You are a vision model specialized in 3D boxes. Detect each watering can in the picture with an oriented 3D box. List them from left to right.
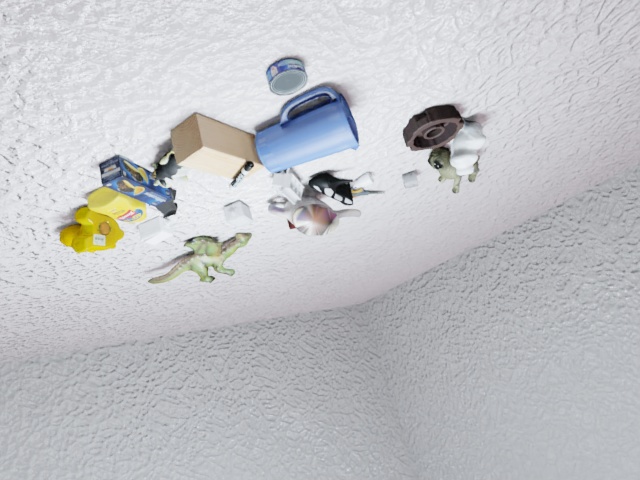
[{"bbox_3d":[0.005,-0.086,1.703,0.348,0.103,0.227,3,-165,-17],"label":"watering can"}]

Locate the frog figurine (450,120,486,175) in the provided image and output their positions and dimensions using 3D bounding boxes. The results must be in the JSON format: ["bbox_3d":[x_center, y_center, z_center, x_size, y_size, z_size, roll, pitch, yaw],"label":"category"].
[{"bbox_3d":[0.453,-0.282,1.580,0.123,0.162,0.135,-5,158,-37],"label":"frog figurine"}]

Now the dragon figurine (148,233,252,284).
[{"bbox_3d":[-0.445,0.056,1.900,0.412,0.125,0.237,-15,145,-15],"label":"dragon figurine"}]
